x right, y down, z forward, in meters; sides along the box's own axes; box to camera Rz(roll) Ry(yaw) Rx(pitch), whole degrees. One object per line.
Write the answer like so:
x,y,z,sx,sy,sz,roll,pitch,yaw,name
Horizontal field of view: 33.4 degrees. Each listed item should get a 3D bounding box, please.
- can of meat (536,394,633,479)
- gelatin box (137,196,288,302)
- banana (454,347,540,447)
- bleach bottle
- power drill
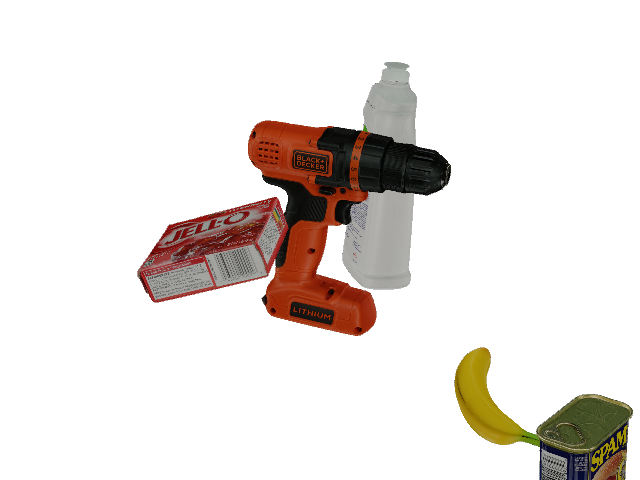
0.242,0.202,0.980,0.058,0.084,0.101,14,26,39,can of meat
-0.073,0.005,0.735,0.089,0.030,0.073,-13,23,17,gelatin box
0.189,0.180,1.228,0.069,0.037,0.198,10,24,-15,banana
0.075,-0.077,1.226,0.068,0.251,0.103,-2,23,-18,bleach bottle
0.021,-0.011,0.969,0.185,0.188,0.057,12,23,19,power drill
